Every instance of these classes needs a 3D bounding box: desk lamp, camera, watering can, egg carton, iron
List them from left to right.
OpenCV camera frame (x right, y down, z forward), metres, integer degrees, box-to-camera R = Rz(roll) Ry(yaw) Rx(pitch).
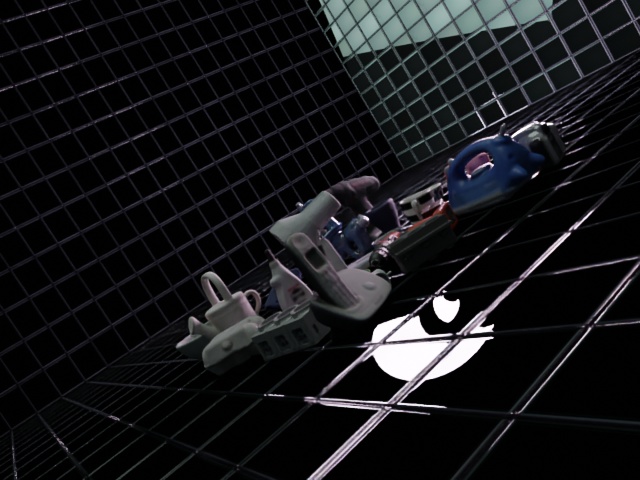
[{"bbox_3d":[-0.216,0.163,1.303,0.100,0.194,0.173,-28,6,37],"label":"watering can"},{"bbox_3d":[-0.174,0.220,1.201,0.150,0.069,0.107,-31,5,10],"label":"egg carton"},{"bbox_3d":[0.013,0.005,1.368,0.203,0.213,0.118,-32,5,-8],"label":"desk lamp"},{"bbox_3d":[0.350,-0.149,1.259,0.119,0.141,0.257,-35,6,-36],"label":"iron"},{"bbox_3d":[0.471,-0.204,1.307,0.136,0.101,0.143,-28,6,36],"label":"camera"}]

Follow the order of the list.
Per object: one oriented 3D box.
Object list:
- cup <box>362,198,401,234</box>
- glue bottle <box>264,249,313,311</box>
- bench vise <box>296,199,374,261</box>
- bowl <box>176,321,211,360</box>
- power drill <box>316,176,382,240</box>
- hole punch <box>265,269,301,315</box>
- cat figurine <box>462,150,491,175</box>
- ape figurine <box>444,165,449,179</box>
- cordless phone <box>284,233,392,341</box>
[{"bbox_3d":[0.176,-0.051,1.637,0.117,0.095,0.092,-30,5,18],"label":"cup"},{"bbox_3d":[-0.069,0.095,1.204,0.078,0.173,0.037,-36,7,-41],"label":"glue bottle"},{"bbox_3d":[0.039,-0.037,1.596,0.207,0.220,0.122,-30,5,17],"label":"bench vise"},{"bbox_3d":[-0.275,0.254,1.455,0.167,0.075,0.167,-31,5,3],"label":"bowl"},{"bbox_3d":[0.117,-0.095,1.770,0.230,0.208,0.075,-35,6,-34],"label":"power drill"},{"bbox_3d":[-0.081,0.132,1.389,0.108,0.091,0.101,-27,7,43],"label":"hole punch"},{"bbox_3d":[0.398,-0.182,1.443,0.067,0.118,0.128,-31,5,8],"label":"cat figurine"},{"bbox_3d":[0.377,-0.168,1.588,0.076,0.092,0.078,-27,7,43],"label":"ape figurine"},{"bbox_3d":[0.026,0.055,0.939,0.094,0.185,0.148,-28,6,32],"label":"cordless phone"}]
